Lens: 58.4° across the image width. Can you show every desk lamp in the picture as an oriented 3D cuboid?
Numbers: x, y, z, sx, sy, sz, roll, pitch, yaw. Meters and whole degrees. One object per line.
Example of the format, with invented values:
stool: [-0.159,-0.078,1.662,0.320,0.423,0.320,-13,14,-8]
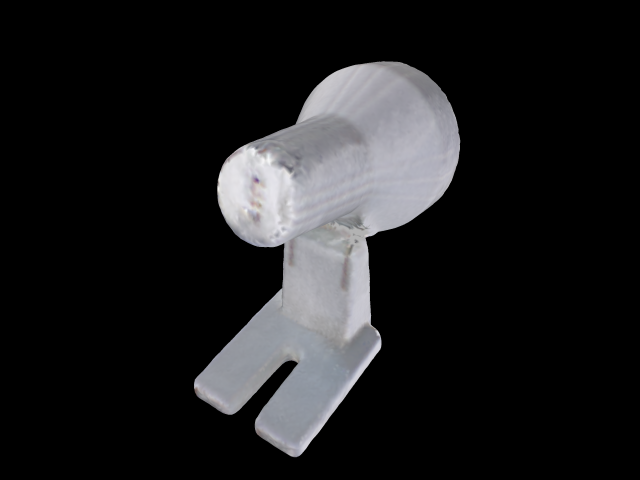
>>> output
desk lamp: [0.004,0.001,0.400,0.117,0.214,0.204,22,45,24]
